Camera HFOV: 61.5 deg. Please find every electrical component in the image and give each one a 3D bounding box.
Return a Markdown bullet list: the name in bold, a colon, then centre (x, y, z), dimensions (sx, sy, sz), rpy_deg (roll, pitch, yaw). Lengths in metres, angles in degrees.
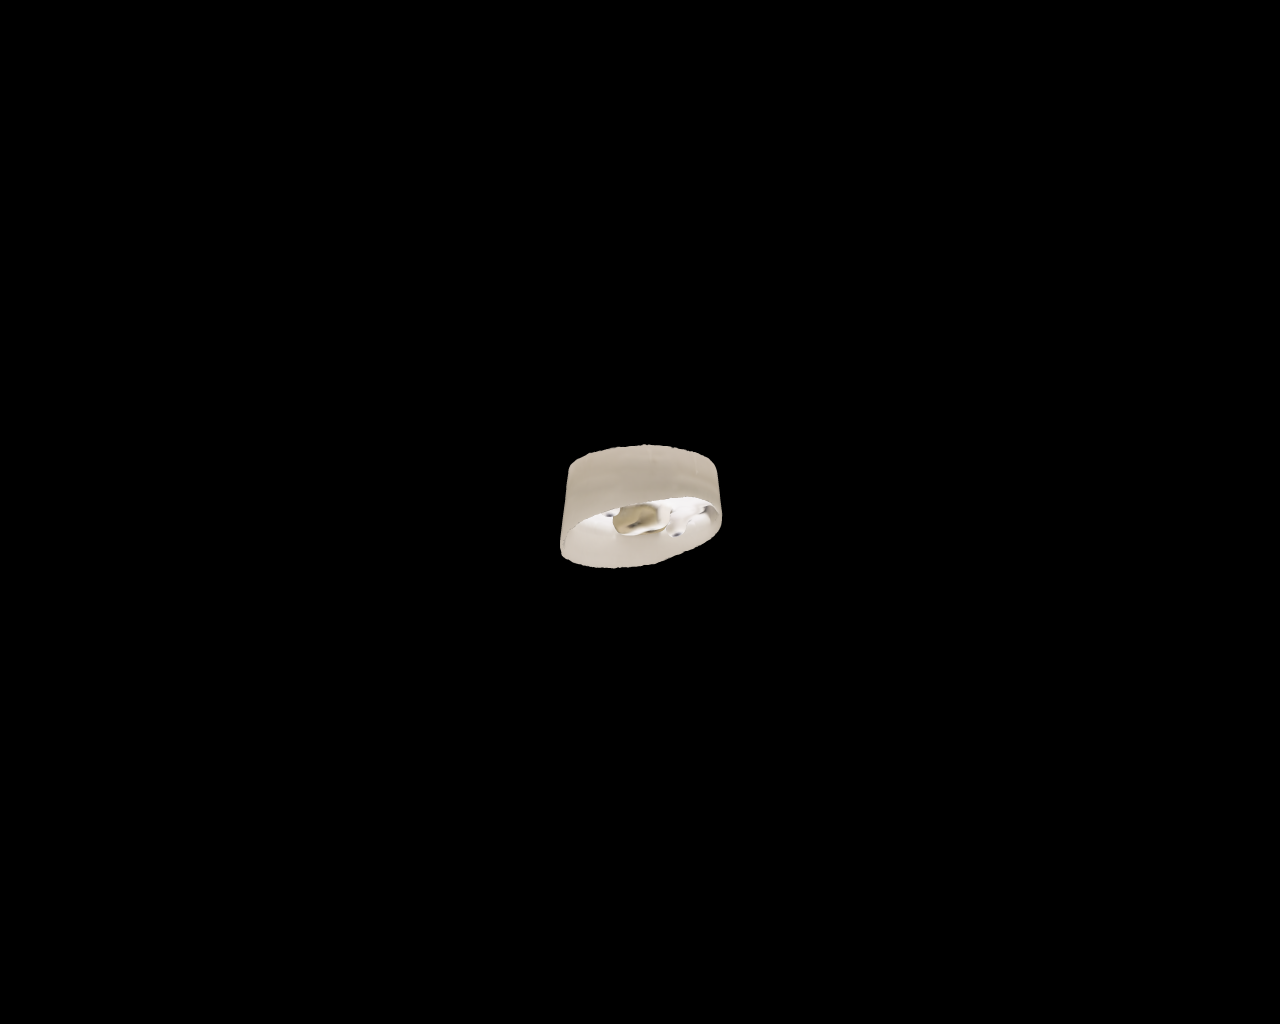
- **electrical component**: centre (0.001, -0.003, 0.650), dimensions (0.099, 0.064, 0.099), rpy_deg (0, -16, 0)
